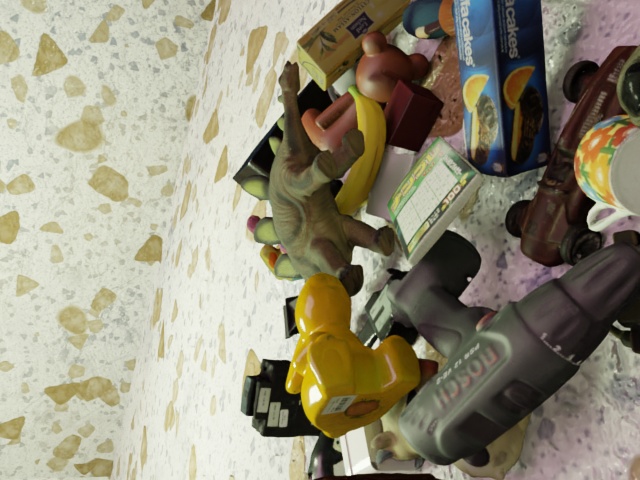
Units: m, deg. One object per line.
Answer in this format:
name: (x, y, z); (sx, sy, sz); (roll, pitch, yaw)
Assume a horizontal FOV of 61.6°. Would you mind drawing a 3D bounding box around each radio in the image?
radio: (-0.062, -0.184, 0.996); (0.229, 0.073, 0.131); (-56, 14, -25)

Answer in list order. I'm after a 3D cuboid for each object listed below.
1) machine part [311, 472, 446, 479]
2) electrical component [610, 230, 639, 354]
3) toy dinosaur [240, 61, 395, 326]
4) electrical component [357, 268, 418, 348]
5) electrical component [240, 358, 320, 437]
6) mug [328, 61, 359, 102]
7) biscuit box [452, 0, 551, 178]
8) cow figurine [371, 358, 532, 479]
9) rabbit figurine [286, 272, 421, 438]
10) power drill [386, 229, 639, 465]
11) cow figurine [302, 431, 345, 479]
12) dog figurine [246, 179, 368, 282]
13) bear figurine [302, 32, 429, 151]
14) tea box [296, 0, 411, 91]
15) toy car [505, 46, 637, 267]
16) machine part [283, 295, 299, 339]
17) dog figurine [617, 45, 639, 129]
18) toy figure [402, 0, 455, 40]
machine part: (0.064, 0.326, 0.497); (0.087, 0.201, 0.201); (-26, 57, 57)
electrical component: (0.250, 0.036, 0.406); (0.078, 0.045, 0.102); (-19, 63, 30)
toy dinosaur: (-0.002, -0.002, 0.736); (0.199, 0.105, 0.470); (14, 124, 47)
electrical component: (0.093, 0.104, 0.700); (0.119, 0.048, 0.075); (-67, 28, 27)
electrical component: (-0.057, 0.251, 0.860); (0.058, 0.134, 0.115); (-4, 75, 64)
mug: (0.048, -0.273, 0.904); (0.109, 0.081, 0.107); (-51, 46, 38)
biscuit box: (0.176, -0.165, 0.520); (0.059, 0.063, 0.202); (26, 130, 64)
cow figurine: (0.126, 0.192, 0.564); (0.195, 0.085, 0.127); (-4, 71, 64)
rabbit figurine: (0.020, 0.122, 0.614); (0.162, 0.122, 0.173); (106, 151, -47)
power drill: (0.145, 0.064, 0.469); (0.232, 0.086, 0.207); (-54, 25, 13)
cow figurine: (0.021, 0.287, 0.726); (0.068, 0.098, 0.167); (141, 134, -63)
dog figurine: (-0.008, -0.019, 0.893); (0.219, 0.108, 0.191); (-6, 118, 43)
bear figurine: (0.063, -0.212, 0.804); (0.195, 0.120, 0.132); (-65, 25, 25)
tea box: (0.048, -0.312, 0.805); (0.169, 0.068, 0.098); (-43, 1, 2)
toy car: (0.230, -0.072, 0.477); (0.089, 0.053, 0.202); (-127, 51, -62)
machine part: (-0.036, 0.127, 0.977); (0.139, 0.039, 0.084); (136, 142, -54)
dog figurine: (0.270, -0.168, 0.340); (0.121, 0.172, 0.190); (43, 133, 11)
toy figure: (0.167, -0.290, 0.687); (0.155, 0.058, 0.064); (29, 113, 59)
